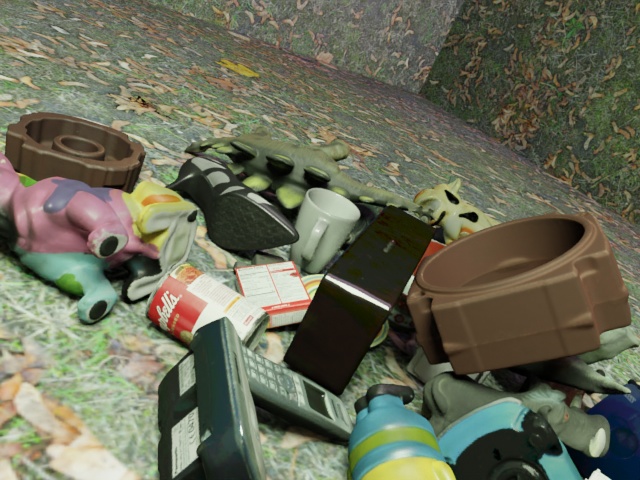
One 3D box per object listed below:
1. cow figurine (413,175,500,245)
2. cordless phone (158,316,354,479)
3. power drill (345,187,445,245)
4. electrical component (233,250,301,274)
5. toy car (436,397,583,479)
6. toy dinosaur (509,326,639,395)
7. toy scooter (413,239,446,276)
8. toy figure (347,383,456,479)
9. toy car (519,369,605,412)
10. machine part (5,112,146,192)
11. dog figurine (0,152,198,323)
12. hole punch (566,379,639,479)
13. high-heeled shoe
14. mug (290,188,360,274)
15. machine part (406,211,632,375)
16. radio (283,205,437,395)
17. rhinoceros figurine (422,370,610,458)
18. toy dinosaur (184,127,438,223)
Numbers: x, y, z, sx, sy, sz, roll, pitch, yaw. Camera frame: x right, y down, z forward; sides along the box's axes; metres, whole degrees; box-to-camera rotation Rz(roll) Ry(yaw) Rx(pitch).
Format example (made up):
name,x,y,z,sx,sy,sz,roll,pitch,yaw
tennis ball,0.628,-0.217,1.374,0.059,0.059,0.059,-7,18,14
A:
name,x,y,z,sx,sy,sz,roll,pitch,yaw
cow figurine,0.241,-0.025,0.882,0.195,0.085,0.127,29,43,-7
cordless phone,-0.033,0.157,0.439,0.184,0.088,0.147,33,17,-31
power drill,0.133,-0.012,0.947,0.207,0.086,0.232,18,24,0
electrical component,-0.068,0.038,0.702,0.094,0.021,0.063,16,25,-17
toy car,0.181,0.221,0.468,0.162,0.109,0.103,58,14,23
toy dinosaur,0.283,0.111,0.694,0.131,0.192,0.405,54,29,4
toy scooter,0.157,0.038,0.827,0.184,0.075,0.135,20,-10,4
toy figure,0.064,0.200,0.427,0.089,0.082,0.180,-2,39,-12
toy car,0.341,0.193,0.743,0.089,0.053,0.202,33,26,26
machine part,-0.327,-0.113,0.726,0.179,0.056,0.179,20,24,-9
dog figurine,-0.261,-0.029,0.550,0.219,0.108,0.191,30,30,17
hole punch,0.349,0.234,0.597,0.092,0.115,0.142,8,28,-17
high-heeled shoe,-0.111,-0.057,0.767,0.249,0.086,0.145,23,28,20
mug,-0.002,-0.002,0.746,0.081,0.107,0.109,23,28,-3
machine part,0.202,0.046,0.568,0.087,0.201,0.201,67,25,-13
radio,0.051,0.057,0.594,0.073,0.131,0.229,31,29,11
rhinoceros figurine,0.195,0.183,0.551,0.190,0.112,0.073,16,22,-2
toy dinosaur,-0.029,-0.107,0.882,0.472,0.105,0.198,14,21,18
